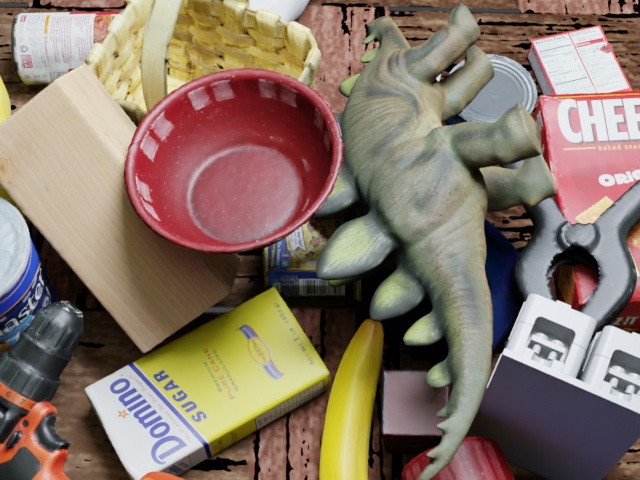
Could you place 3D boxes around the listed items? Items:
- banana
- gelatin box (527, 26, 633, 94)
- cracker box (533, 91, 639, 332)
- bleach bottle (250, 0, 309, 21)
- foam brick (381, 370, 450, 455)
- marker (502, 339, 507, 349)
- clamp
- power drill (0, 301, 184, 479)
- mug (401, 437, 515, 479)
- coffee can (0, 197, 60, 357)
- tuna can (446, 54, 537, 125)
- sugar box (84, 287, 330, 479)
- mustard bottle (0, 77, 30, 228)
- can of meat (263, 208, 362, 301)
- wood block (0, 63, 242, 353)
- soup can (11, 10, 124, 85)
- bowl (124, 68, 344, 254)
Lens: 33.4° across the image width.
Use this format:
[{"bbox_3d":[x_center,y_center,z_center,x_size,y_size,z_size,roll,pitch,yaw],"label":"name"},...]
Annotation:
[{"bbox_3d":[0.028,0.159,0.835,0.037,0.070,0.197,23,51,-27],"label":"banana"},{"bbox_3d":[0.249,-0.159,1.028,0.073,0.030,0.089,-14,63,-7],"label":"gelatin box"},{"bbox_3d":[0.282,-0.029,0.935,0.164,0.072,0.213,-3,62,-2],"label":"cracker box"},{"bbox_3d":[-0.038,-0.268,1.064,0.102,0.068,0.250,11,64,7],"label":"bleach bottle"},{"bbox_3d":[0.076,0.136,0.835,0.053,0.078,0.051,0,68,8],"label":"foam brick"},{"bbox_3d":[0.212,0.103,0.893,0.121,0.020,0.020,15,63,7],"label":"marker"},{"bbox_3d":[0.200,-0.003,0.864,0.165,0.036,0.210,11,67,22],"label":"clamp"},{"bbox_3d":[-0.187,0.162,0.800,0.188,0.057,0.184,32,91,22],"label":"power drill"},{"bbox_3d":[0.101,0.207,0.805,0.117,0.093,0.081,-33,55,22],"label":"mug"},{"bbox_3d":[-0.268,0.039,0.850,0.103,0.140,0.103,0,62,-1],"label":"coffee can"},{"bbox_3d":[0.159,-0.132,1.009,0.086,0.034,0.086,0,62,-1],"label":"tuna can"},{"bbox_3d":[-0.090,0.120,0.863,0.176,0.048,0.093,-28,66,-16],"label":"sugar box"},{"bbox_3d":[-0.304,-0.068,0.953,0.096,0.058,0.192,-24,65,-13],"label":"mustard bottle"},{"bbox_3d":[-0.006,0.001,0.923,0.084,0.057,0.102,0,61,1],"label":"can of meat"},{"bbox_3d":[-0.163,-0.026,0.847,0.091,0.090,0.206,-35,103,12],"label":"wood block"},{"bbox_3d":[-0.233,-0.182,1.010,0.102,0.068,0.068,-1,62,-1],"label":"soup can"},{"bbox_3d":[-0.060,-0.048,0.795,0.162,0.055,0.162,-4,60,6],"label":"bowl"}]
